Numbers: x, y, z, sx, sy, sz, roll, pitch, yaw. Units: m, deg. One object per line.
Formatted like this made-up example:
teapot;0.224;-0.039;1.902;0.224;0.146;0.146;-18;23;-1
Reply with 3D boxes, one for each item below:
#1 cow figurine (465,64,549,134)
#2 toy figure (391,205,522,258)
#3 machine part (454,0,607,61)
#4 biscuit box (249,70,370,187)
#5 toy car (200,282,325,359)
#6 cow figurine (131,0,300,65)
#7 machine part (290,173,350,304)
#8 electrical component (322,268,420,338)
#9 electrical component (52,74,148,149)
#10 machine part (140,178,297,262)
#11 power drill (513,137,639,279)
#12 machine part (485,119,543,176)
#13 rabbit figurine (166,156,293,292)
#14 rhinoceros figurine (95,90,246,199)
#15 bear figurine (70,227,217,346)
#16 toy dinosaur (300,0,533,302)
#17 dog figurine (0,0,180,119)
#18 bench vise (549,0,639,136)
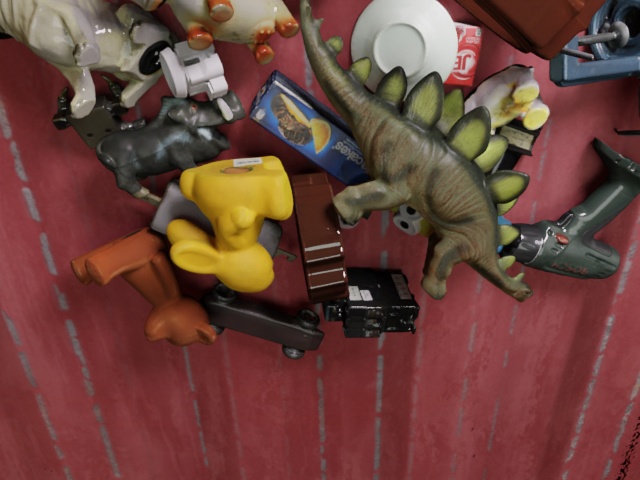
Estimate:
cow figurine;0.203;-0.162;0.698;0.167;0.098;0.068;-27;128;30
toy figure;0.184;-0.028;0.745;0.180;0.089;0.082;20;108;3
machine part;0.176;-0.284;0.556;0.201;0.201;0.087;31;116;-20
biscuit box;0.006;-0.134;0.707;0.202;0.063;0.059;32;113;-19
toy car;-0.092;0.127;0.851;0.202;0.053;0.089;17;121;-8
cow figurine;-0.127;-0.268;0.573;0.195;0.127;0.085;-7;155;-46
machine part;-0.001;-0.002;0.716;0.056;0.179;0.179;-10;119;-3
electrical component;0.071;0.092;0.808;0.134;0.115;0.058;1;115;-5
electrical component;-0.284;-0.161;0.684;0.102;0.045;0.078;-17;147;8
machine part;-0.143;-0.019;0.752;0.243;0.079;0.079;24;115;-15
power drill;0.369;-0.039;0.777;0.232;0.086;0.207;22;112;-17
machine part;0.252;-0.105;0.756;0.084;0.039;0.138;9;117;-18
rabbit figurine;-0.106;-0.007;0.668;0.162;0.122;0.173;-13;118;-15
rhinoceros figurine;-0.184;-0.130;0.684;0.190;0.073;0.111;-23;124;-4
bear figurine;-0.244;0.086;0.768;0.132;0.120;0.195;-31;108;-35
toy dinosaur;0.112;-0.089;0.640;0.471;0.105;0.198;42;107;-12
dog figurine;-0.280;-0.253;0.615;0.190;0.172;0.121;44;127;9
bench vise;0.363;-0.218;0.642;0.241;0.129;0.223;-13;113;-17
